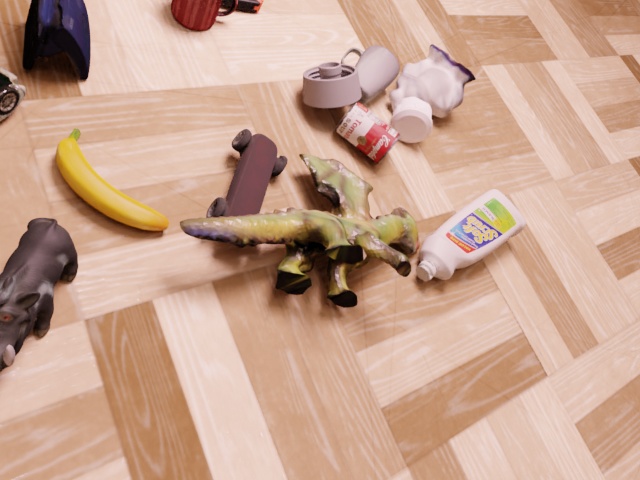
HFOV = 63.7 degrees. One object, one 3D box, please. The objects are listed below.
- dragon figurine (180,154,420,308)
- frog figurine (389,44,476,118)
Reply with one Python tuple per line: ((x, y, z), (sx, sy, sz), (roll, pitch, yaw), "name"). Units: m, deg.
((0.002, -0.040, 0.791), (0.408, 0.120, 0.249), (21, 40, -23), "dragon figurine")
((0.217, -0.304, 1.062), (0.159, 0.123, 0.137), (-44, 98, -1), "frog figurine")
